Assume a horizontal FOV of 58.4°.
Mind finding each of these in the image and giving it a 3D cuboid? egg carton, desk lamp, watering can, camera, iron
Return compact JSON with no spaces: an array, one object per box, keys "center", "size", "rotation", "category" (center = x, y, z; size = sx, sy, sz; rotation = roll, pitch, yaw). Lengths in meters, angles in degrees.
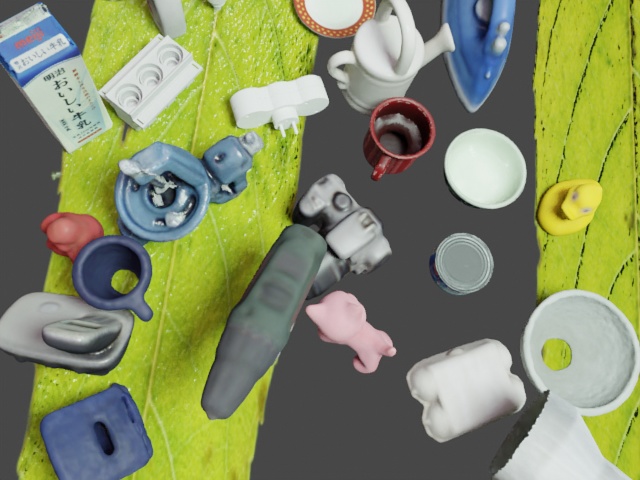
[{"center":[0.193,0.196,0.760],"size":[0.150,0.069,0.107],"rotation":[-18,80,-12],"category":"egg carton"},{"center":[0.285,0.279,0.678],"size":[0.203,0.213,0.118],"rotation":[39,74,2],"category":"desk lamp"},{"center":[0.099,-0.262,0.793],"size":[0.173,0.194,0.101],"rotation":[-35,83,-15],"category":"watering can"},{"center":[0.007,0.003,0.763],"size":[0.137,0.100,0.143],"rotation":[-38,84,-15],"category":"camera"},{"center":[0.257,-0.338,0.862],"size":[0.119,0.141,0.258],"rotation":[6,76,-7],"category":"iron"}]

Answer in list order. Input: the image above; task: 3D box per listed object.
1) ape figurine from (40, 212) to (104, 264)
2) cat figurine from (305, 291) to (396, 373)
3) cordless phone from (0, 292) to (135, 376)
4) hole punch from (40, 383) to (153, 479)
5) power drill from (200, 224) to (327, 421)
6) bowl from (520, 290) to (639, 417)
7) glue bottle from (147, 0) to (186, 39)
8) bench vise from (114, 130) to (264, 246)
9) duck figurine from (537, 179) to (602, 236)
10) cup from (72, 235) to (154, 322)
[{"center":[-0.315,-0.006,0.721],"size":[0.076,0.092,0.078],"rotation":[-23,80,-13],"category":"ape figurine"},{"center":[0.042,0.112,0.732],"size":[0.128,0.117,0.067],"rotation":[37,74,2],"category":"cat figurine"},{"center":[-0.299,0.100,0.649],"size":[0.147,0.185,0.094],"rotation":[9,75,-6],"category":"cordless phone"},{"center":[-0.258,0.232,0.672],"size":[0.101,0.091,0.108],"rotation":[-25,81,-13],"category":"hole punch"},{"center":[-0.067,0.098,0.672],"size":[0.075,0.208,0.230],"rotation":[26,74,-1],"category":"power drill"},{"center":[0.343,0.155,0.789],"size":[0.167,0.074,0.167],"rotation":[2,76,-8],"category":"bowl"},{"center":[-0.219,-0.352,0.778],"size":[0.037,0.173,0.078],"rotation":[-30,82,-14],"category":"glue bottle"},{"center":[-0.170,-0.090,0.697],"size":[0.121,0.219,0.208],"rotation":[37,74,2],"category":"bench vise"},{"center":[0.380,-0.057,0.841],"size":[0.105,0.086,0.077],"rotation":[-37,84,-15],"category":"duck figurine"},{"center":[-0.242,0.057,0.715],"size":[0.092,0.095,0.118],"rotation":[-39,85,-15],"category":"cup"}]
